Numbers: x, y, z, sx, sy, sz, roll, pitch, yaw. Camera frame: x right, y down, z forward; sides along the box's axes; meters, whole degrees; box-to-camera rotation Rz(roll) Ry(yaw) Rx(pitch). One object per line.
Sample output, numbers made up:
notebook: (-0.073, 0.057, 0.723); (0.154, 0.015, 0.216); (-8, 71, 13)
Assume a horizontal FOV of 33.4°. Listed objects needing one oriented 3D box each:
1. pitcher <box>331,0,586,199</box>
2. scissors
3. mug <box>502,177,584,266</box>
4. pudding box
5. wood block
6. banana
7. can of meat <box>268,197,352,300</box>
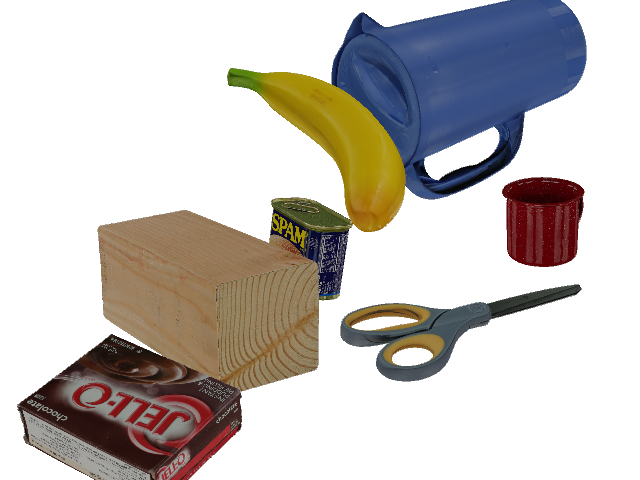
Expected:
pitcher: (0.145, -0.153, 1.043); (0.242, 0.149, 0.145); (-21, 46, -29)
scissors: (0.117, 0.068, 0.810); (0.201, 0.016, 0.096); (-4, 31, -7)
mug: (0.268, -0.024, 1.253); (0.117, 0.081, 0.093); (-23, 29, -37)
pudding box: (-0.121, 0.113, 0.682); (0.114, 0.039, 0.089); (17, 34, 27)
wood block: (-0.096, 0.043, 0.873); (0.090, 0.090, 0.206); (-12, 19, -34)
banana: (0.009, -0.059, 0.655); (0.069, 0.037, 0.198); (-14, 36, -22)
can of meat: (-0.015, 0.009, 1.139); (0.057, 0.084, 0.102); (-4, 21, -33)
